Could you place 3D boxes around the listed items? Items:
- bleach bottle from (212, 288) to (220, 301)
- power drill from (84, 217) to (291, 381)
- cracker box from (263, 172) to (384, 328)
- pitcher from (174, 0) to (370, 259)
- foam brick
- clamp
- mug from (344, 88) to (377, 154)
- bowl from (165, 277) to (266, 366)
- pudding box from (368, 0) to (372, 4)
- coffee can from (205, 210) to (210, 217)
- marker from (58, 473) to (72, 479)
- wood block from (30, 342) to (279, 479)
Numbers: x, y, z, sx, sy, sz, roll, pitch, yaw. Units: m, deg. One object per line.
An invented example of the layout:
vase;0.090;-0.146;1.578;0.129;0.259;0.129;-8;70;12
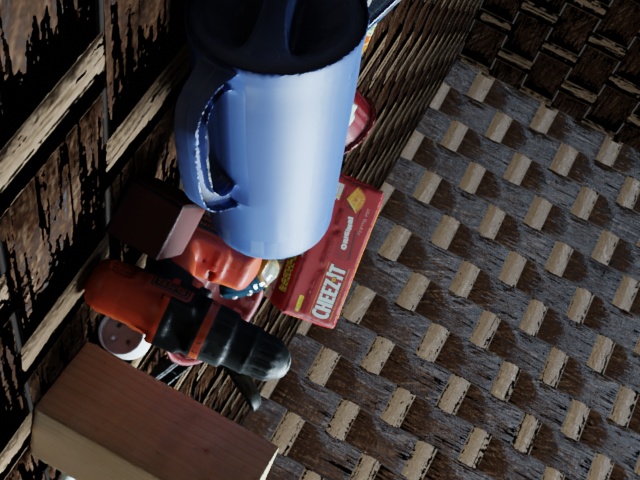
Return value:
bleach bottle;-0.104;0.003;1.279;0.251;0.068;0.102;-65;171;5
power drill;-0.102;0.045;0.960;0.057;0.184;0.187;-62;-176;20
cracker box;-0.008;0.002;1.246;0.214;0.072;0.164;-155;-95;-75
pitcher;-0.044;-0.088;0.845;0.243;0.149;0.145;95;-15;-52
foam brick;-0.138;-0.019;0.901;0.051;0.053;0.078;-63;173;7
clamp;-0.149;0.134;1.349;0.210;0.164;0.036;-87;170;-47
mug;-0.004;-0.153;1.252;0.117;0.081;0.093;-18;-133;30
bowl;-0.130;0.057;1.180;0.161;0.055;0.162;-39;148;-31
pudding box;-0.012;-0.203;0.961;0.113;0.090;0.039;-61;176;-16
coffee can;-0.057;-0.092;1.020;0.102;0.103;0.140;-54;170;-54
marker;-0.265;0.240;1.173;0.121;0.020;0.020;-61;174;-15
wood block;-0.155;0.195;0.989;0.090;0.206;0.091;-57;172;-43
